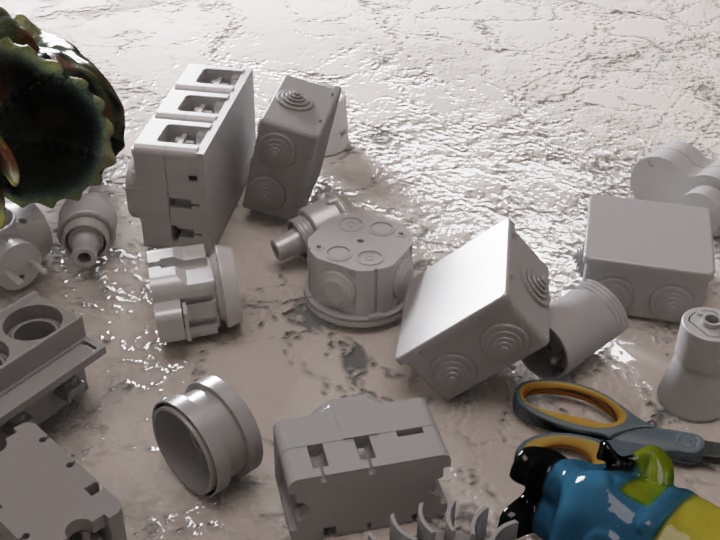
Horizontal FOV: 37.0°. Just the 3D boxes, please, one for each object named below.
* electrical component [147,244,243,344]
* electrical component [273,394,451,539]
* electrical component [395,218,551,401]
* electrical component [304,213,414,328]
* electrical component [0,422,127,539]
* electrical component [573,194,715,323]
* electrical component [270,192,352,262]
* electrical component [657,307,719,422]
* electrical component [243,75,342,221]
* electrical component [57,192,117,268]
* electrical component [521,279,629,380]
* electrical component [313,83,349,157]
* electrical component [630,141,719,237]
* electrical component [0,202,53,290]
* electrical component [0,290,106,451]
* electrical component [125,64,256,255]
[{"bbox_3d":[-0.112,0.014,0.733,0.057,0.058,0.078,-9,36,-9],"label":"electrical component"},{"bbox_3d":[-0.001,0.108,0.606,0.089,0.050,0.055,-8,36,-12],"label":"electrical component"},{"bbox_3d":[0.075,0.027,0.691,0.100,0.048,0.099,-34,23,28],"label":"electrical component"},{"bbox_3d":[0.000,0.000,0.759,0.080,0.051,0.080,1,35,0],"label":"electrical component"},{"bbox_3d":[-0.166,0.132,0.563,0.089,0.055,0.050,30,44,35],"label":"electrical component"},{"bbox_3d":[0.205,-0.008,0.777,0.100,0.048,0.099,8,36,10],"label":"electrical component"},{"bbox_3d":[-0.036,-0.027,0.805,0.062,0.048,0.048,-25,42,-18],"label":"electrical component"},{"bbox_3d":[0.214,0.056,0.672,0.044,0.065,0.044,1,35,0],"label":"electrical component"},{"bbox_3d":[-0.055,-0.097,0.858,0.048,0.099,0.099,17,36,0],"label":"electrical component"},{"bbox_3d":[-0.203,-0.027,0.800,0.043,0.043,0.062,-4,37,-7],"label":"electrical component"},{"bbox_3d":[0.146,0.036,0.718,0.081,0.043,0.043,-29,45,-36],"label":"electrical component"},{"bbox_3d":[-0.037,-0.134,0.953,0.055,0.047,0.055,1,35,0],"label":"electrical component"},{"bbox_3d":[0.271,-0.050,0.835,0.138,0.052,0.074,28,43,33],"label":"electrical component"},{"bbox_3d":[-0.257,-0.011,0.775,0.079,0.044,0.077,30,44,34],"label":"electrical component"},{"bbox_3d":[-0.222,0.074,0.639,0.079,0.063,0.121,23,41,28],"label":"electrical component"},{"bbox_3d":[-0.131,-0.092,0.854,0.062,0.089,0.150,6,35,7],"label":"electrical component"}]
